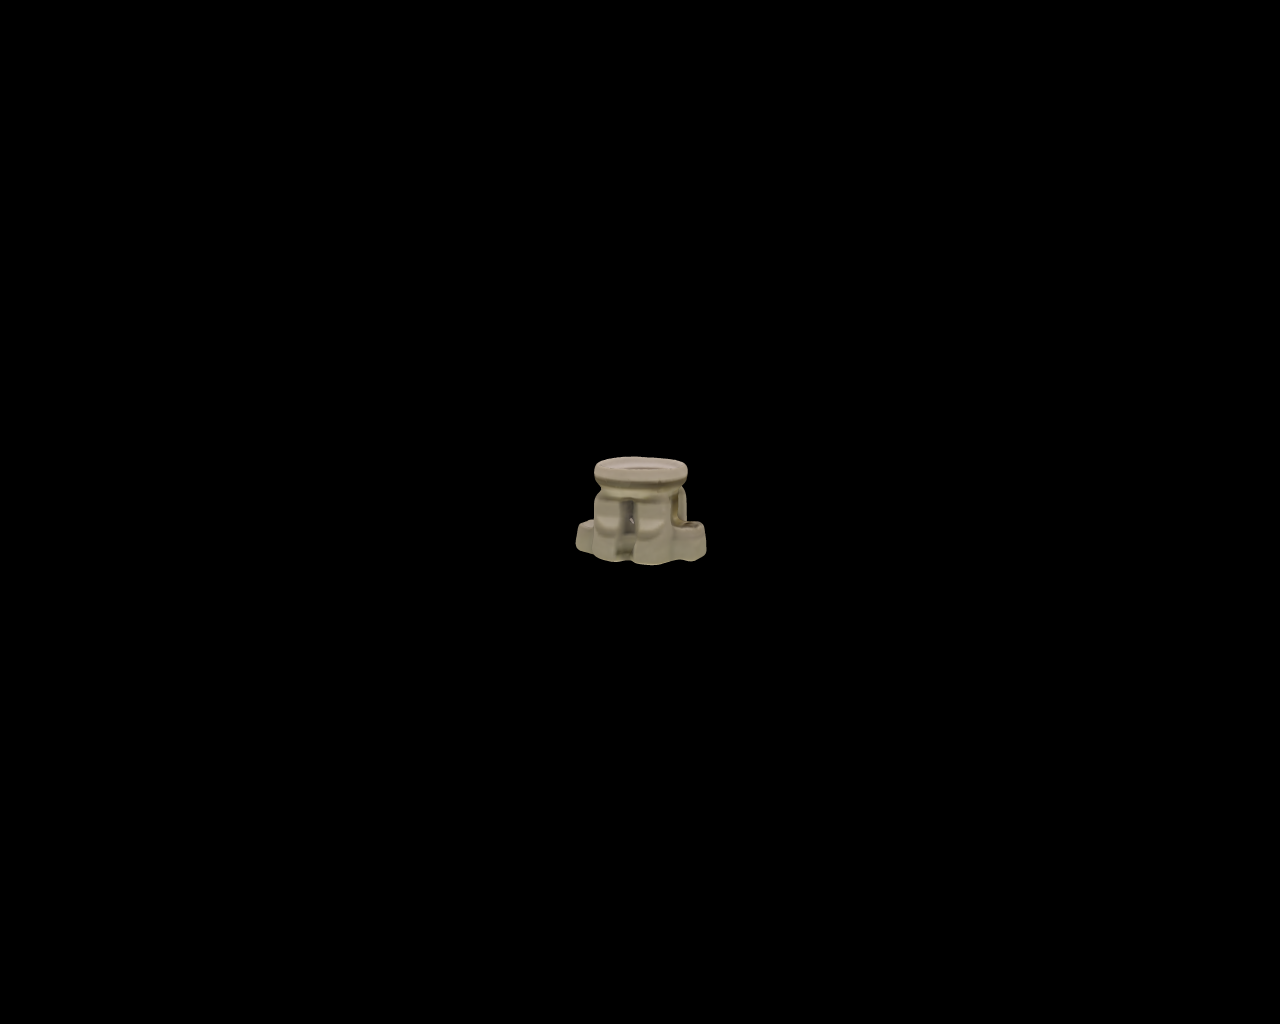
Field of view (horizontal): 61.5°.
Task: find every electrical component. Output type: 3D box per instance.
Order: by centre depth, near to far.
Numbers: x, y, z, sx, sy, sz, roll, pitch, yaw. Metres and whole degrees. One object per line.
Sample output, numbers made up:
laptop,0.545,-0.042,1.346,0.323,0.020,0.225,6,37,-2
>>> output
electrical component,0.001,-0.003,0.650,0.078,0.057,0.058,4,12,20
